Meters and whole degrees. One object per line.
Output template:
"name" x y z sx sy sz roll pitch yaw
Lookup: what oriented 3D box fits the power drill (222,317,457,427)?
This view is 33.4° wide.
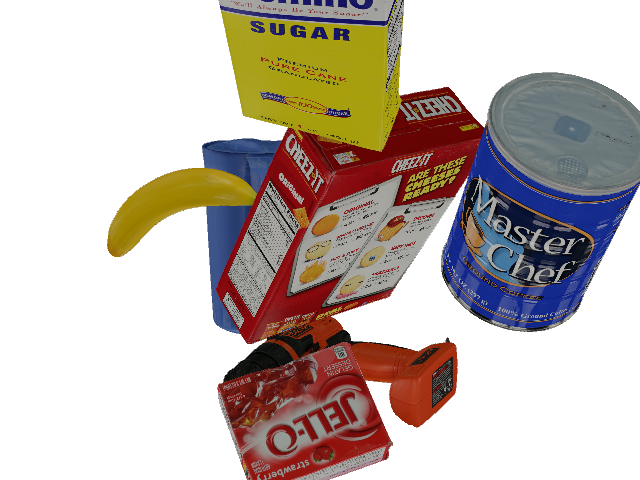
"power drill" 0.022 0.125 1.016 0.188 0.057 0.184 9 20 29

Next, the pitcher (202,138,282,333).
"pitcher" -0.083 -0.006 1.355 0.145 0.243 0.148 10 15 36

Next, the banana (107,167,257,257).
"banana" -0.141 -0.030 1.023 0.198 0.069 0.037 -13 18 30

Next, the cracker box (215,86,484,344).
"cracker box" 0.021 -0.020 0.879 0.163 0.072 0.214 -15 -32 -35

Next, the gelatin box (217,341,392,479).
"gelatin box" -0.010 0.111 0.653 0.089 0.073 0.030 -17 -29 -12

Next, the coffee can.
"coffee can" 0.143 -0.023 0.694 0.102 0.103 0.140 0 -41 -10

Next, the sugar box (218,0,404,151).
"sugar box" -0.003 -0.115 0.572 0.093 0.048 0.176 15 -19 9
